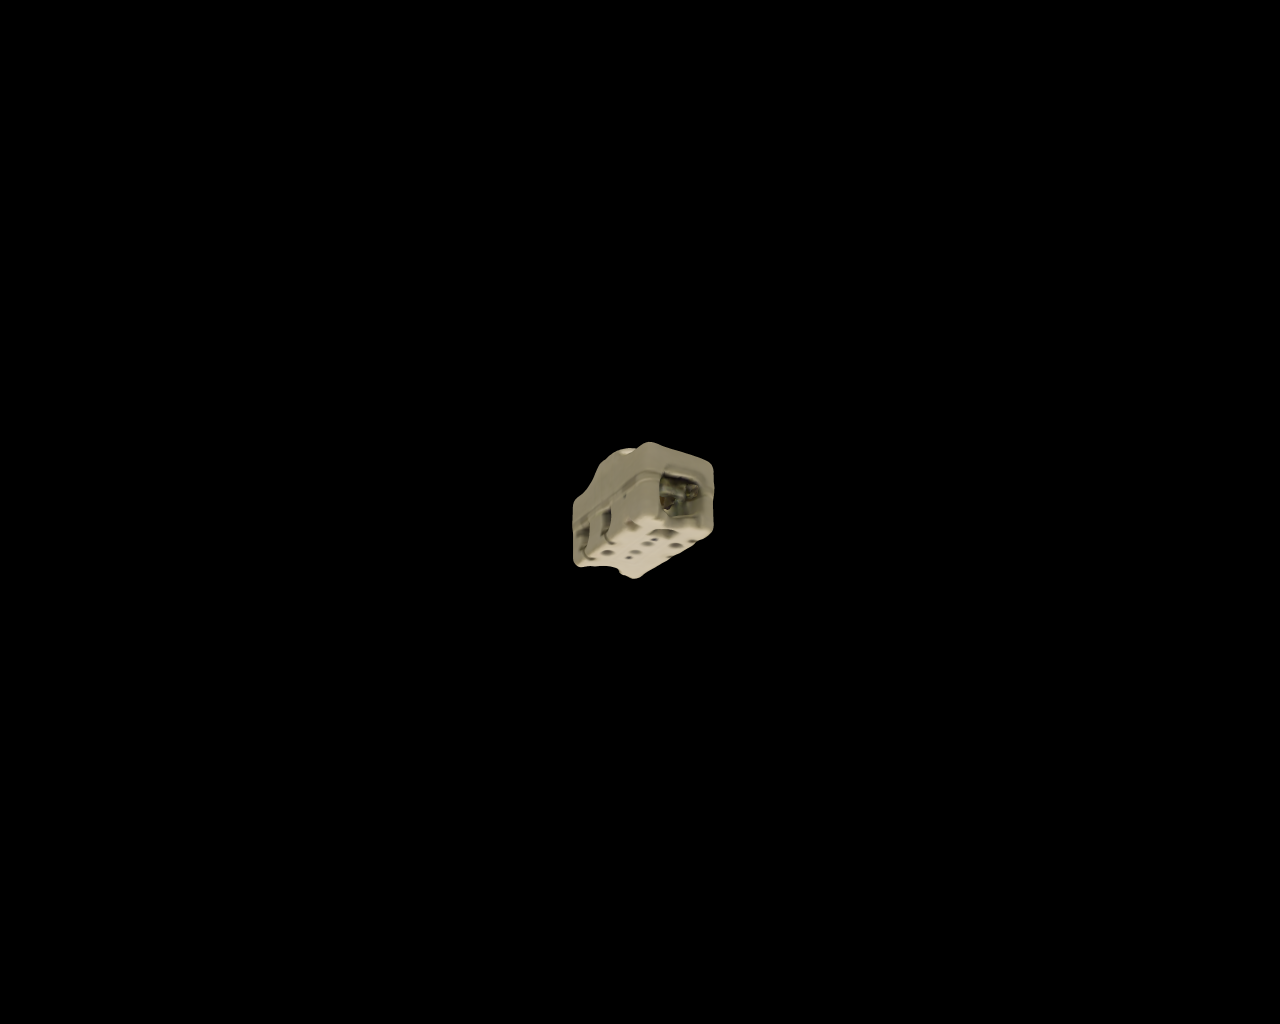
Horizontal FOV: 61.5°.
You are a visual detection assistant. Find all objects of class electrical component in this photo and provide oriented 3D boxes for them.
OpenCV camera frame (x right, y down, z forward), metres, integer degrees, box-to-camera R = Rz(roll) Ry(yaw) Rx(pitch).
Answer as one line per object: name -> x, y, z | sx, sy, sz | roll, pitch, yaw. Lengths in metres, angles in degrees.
electrical component -> 0.001, -0.003, 0.650 | 0.050, 0.056, 0.089 | 16, -31, -28
